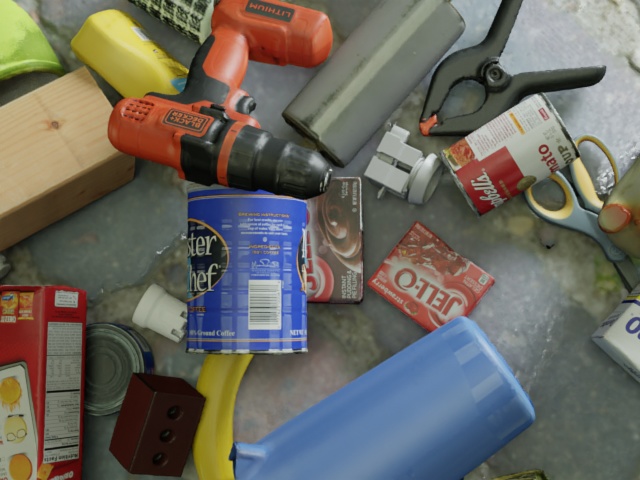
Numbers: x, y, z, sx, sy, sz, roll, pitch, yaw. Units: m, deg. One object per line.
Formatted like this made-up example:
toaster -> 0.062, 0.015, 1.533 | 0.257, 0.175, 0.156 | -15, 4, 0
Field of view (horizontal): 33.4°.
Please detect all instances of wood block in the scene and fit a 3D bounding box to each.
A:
wood block -> -0.273, -0.055, 0.935 | 0.205, 0.090, 0.091 | -31, 81, -19

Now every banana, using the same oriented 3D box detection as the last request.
banana -> -0.080, 0.148, 0.953 | 0.070, 0.037, 0.198 | 16, 86, 9

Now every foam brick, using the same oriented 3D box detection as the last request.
foam brick -> -0.144, 0.162, 0.936 | 0.052, 0.051, 0.078 | 13, 98, -35

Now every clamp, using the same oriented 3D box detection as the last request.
clamp -> 0.155, -0.158, 0.957 | 0.171, 0.039, 0.120 | -28, 82, 3

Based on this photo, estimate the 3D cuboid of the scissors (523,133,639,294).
scissors -> 0.240, 0.006, 0.943 | 0.096, 0.016, 0.202 | -12, 83, 7

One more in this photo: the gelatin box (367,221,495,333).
gelatin box -> 0.098, 0.038, 0.948 | 0.089, 0.030, 0.073 | 38, 90, 9

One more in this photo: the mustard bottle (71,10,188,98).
mustard bottle -> -0.129, -0.125, 0.956 | 0.192, 0.096, 0.058 | 42, 103, 8

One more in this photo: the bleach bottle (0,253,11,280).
bleach bottle -> -0.392, -0.046, 0.997 | 0.251, 0.068, 0.102 | 43, 92, 6

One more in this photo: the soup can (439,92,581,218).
soup can -> 0.164, -0.074, 0.926 | 0.102, 0.068, 0.068 | -31, 82, 11

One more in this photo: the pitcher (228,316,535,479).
pitcher -> 0.058, 0.180, 0.894 | 0.243, 0.149, 0.145 | -35, 69, 1

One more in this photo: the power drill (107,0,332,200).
power drill -> -0.055, -0.119, 0.870 | 0.184, 0.057, 0.187 | 17, 51, 12

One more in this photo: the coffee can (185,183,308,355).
coffee can -> -0.061, 0.024, 0.895 | 0.103, 0.103, 0.140 | 0, 86, 6

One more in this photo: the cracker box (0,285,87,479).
cracker box -> -0.289, 0.147, 0.941 | 0.164, 0.072, 0.214 | -2, 85, 26

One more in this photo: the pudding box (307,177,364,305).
pudding box -> -0.006, 0.001, 0.959 | 0.090, 0.039, 0.113 | -1, 84, 7

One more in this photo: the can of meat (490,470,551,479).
can of meat -> 0.172, 0.243, 0.885 | 0.057, 0.102, 0.084 | -15, 85, 4

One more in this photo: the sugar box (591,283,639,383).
sugar box -> 0.325, 0.049, 0.905 | 0.093, 0.048, 0.176 | 42, 83, 3

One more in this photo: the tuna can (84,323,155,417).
tuna can -> -0.196, 0.118, 0.971 | 0.086, 0.033, 0.086 | -1, 84, 6
